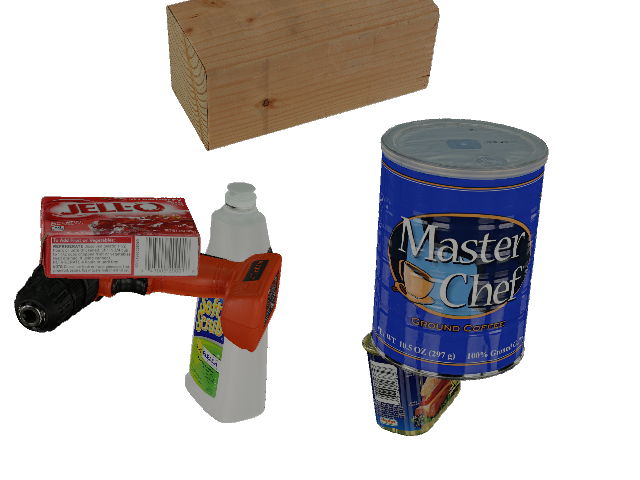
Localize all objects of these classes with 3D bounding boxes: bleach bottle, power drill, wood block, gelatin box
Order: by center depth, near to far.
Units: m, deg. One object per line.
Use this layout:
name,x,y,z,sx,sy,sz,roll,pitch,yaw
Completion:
gelatin box,-0.120,-0.004,0.629,0.089,0.030,0.073,1,18,-15
power drill,-0.134,0.037,0.866,0.187,0.057,0.184,12,24,6
wood block,-0.015,-0.160,0.896,0.205,0.090,0.091,-18,-37,-18
bleach bottle,-0.092,0.058,1.103,0.068,0.251,0.103,-10,28,-30

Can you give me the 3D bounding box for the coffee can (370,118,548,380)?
coffee can,0.086,0.003,0.683,0.103,0.140,0.103,2,23,-1

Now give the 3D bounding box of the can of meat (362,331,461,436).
can of meat,0.084,0.112,0.945,0.058,0.084,0.101,7,26,31
